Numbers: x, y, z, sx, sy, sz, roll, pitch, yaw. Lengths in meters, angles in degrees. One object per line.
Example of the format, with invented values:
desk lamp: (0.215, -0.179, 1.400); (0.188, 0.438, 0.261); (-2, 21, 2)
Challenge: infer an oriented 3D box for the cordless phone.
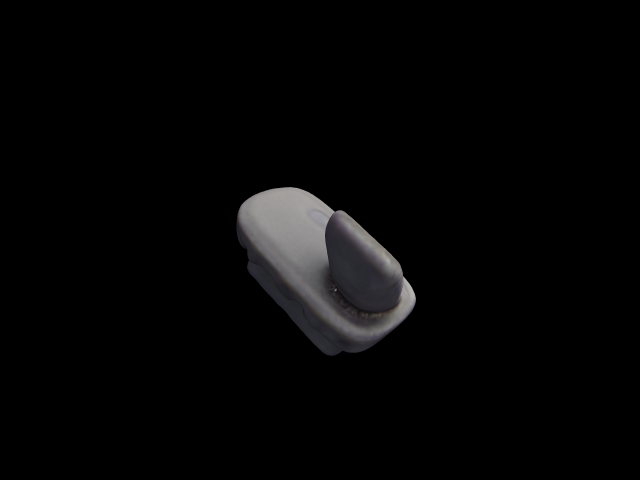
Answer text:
cordless phone: (0.004, 0.001, 0.400); (0.147, 0.185, 0.094); (41, 75, 14)
